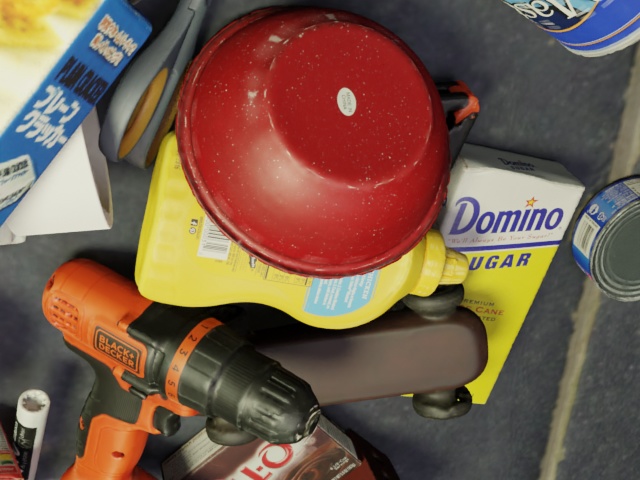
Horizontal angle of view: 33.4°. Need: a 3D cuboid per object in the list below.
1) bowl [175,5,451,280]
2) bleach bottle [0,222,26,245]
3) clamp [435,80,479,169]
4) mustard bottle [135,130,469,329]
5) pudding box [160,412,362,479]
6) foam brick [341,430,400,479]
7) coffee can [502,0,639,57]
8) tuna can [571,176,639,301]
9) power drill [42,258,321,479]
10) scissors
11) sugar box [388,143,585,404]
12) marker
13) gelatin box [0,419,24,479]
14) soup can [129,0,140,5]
[{"bbox_3d":[0.007,-0.063,0.569,0.162,0.055,0.162,5,74,-18],"label":"bowl"},{"bbox_3d":[-0.285,0.009,0.565,0.250,0.068,0.103,-8,135,-20],"label":"bleach bottle"},{"bbox_3d":[0.026,-0.033,0.663,0.171,0.039,0.120,-26,132,6],"label":"clamp"},{"bbox_3d":[-0.004,0.001,0.615,0.191,0.058,0.096,11,95,-15],"label":"mustard bottle"},{"bbox_3d":[-0.042,0.159,0.755,0.113,0.039,0.090,-41,123,7],"label":"pudding box"},{"bbox_3d":[0.031,0.189,0.776,0.051,0.078,0.053,-43,126,8],"label":"foam brick"},{"bbox_3d":[0.119,-0.175,0.567,0.140,0.103,0.103,26,109,-30],"label":"coffee can"},{"bbox_3d":[0.222,-0.001,0.751,0.086,0.034,0.086,-9,123,-14],"label":"tuna can"},{"bbox_3d":[-0.093,0.119,0.650,0.057,0.185,0.188,-34,144,-51],"label":"power drill"},{"bbox_3d":[-0.071,-0.121,0.552,0.016,0.096,0.202,26,116,4],"label":"scissors"},{"bbox_3d":[0.099,0.026,0.719,0.093,0.048,0.176,8,118,-23],"label":"sugar box"},{"bbox_3d":[-0.188,0.137,0.683,0.020,0.020,0.121,2,137,-20],"label":"marker"},{"bbox_3d":[-0.217,0.160,0.673,0.030,0.073,0.089,4,119,-34],"label":"gelatin box"},{"bbox_3d":[-0.113,-0.170,0.511,0.068,0.068,0.102,-40,124,7],"label":"soup can"}]
